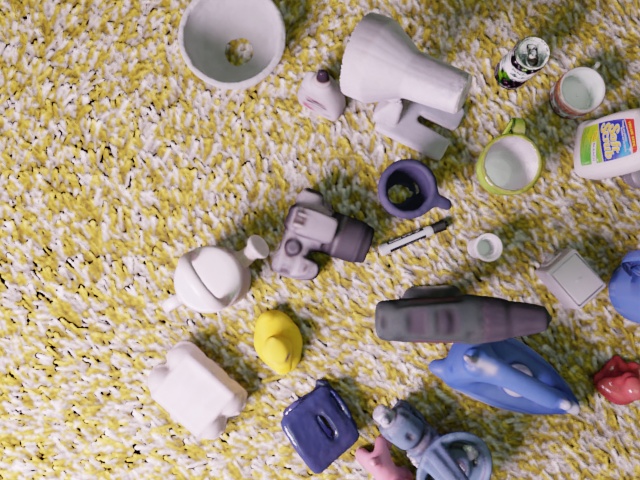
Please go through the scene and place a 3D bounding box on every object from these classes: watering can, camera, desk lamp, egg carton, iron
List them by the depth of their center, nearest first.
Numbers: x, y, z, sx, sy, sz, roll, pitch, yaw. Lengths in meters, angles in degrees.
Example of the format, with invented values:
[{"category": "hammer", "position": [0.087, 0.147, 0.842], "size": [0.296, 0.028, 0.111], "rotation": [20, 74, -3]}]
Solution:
[{"category": "watering can", "position": [-0.157, 0.052, 0.846], "size": [0.101, 0.194, 0.173], "rotation": [35, 88, 1]}, {"category": "desk lamp", "position": [0.131, -0.225, 0.848], "size": [0.203, 0.213, 0.118], "rotation": [26, 88, 0]}, {"category": "iron", "position": [0.307, 0.216, 0.874], "size": [0.258, 0.141, 0.119], "rotation": [24, 88, 0]}, {"category": "camera", "position": [0.008, 0.003, 0.896], "size": [0.137, 0.100, 0.143], "rotation": [19, 88, 0]}, {"category": "egg carton", "position": [-0.194, 0.238, 0.902], "size": [0.150, 0.069, 0.107], "rotation": [41, 88, 1]}]

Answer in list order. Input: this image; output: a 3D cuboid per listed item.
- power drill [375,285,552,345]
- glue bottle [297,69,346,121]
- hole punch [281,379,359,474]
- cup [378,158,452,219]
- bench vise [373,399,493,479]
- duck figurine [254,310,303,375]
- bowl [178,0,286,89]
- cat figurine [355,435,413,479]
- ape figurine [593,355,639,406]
[{"category": "power drill", "position": [0.191, 0.109, 0.842], "size": [0.229, 0.208, 0.076], "rotation": [-3, 88, -1]}, {"category": "glue bottle", "position": [0.002, -0.227, 0.867], "size": [0.078, 0.173, 0.037], "rotation": [25, 88, 0]}, {"category": "hole punch", "position": [0.001, 0.288, 0.893], "size": [0.101, 0.091, 0.109], "rotation": [-35, 89, -1]}, {"category": "cup", "position": [0.145, -0.072, 0.903], "size": [0.117, 0.095, 0.092], "rotation": [20, 88, 0]}, {"category": "bench vise", "position": [0.165, 0.329, 0.829], "size": [0.207, 0.219, 0.121], "rotation": [19, 88, 0]}, {"category": "duck figurine", "position": [-0.067, 0.163, 0.898], "size": [0.077, 0.086, 0.104], "rotation": [-18, 88, -1]}, {"category": "bowl", "position": [-0.136, -0.314, 0.917], "size": [0.167, 0.074, 0.167], "rotation": [0, 88, -1]}, {"category": "cat figurine", "position": [0.113, 0.378, 0.878], "size": [0.067, 0.117, 0.128], "rotation": [-37, 89, -1]}, {"category": "ape figurine", "position": [0.478, 0.227, 0.900], "size": [0.078, 0.092, 0.076], "rotation": [-2, 88, -1]}]
